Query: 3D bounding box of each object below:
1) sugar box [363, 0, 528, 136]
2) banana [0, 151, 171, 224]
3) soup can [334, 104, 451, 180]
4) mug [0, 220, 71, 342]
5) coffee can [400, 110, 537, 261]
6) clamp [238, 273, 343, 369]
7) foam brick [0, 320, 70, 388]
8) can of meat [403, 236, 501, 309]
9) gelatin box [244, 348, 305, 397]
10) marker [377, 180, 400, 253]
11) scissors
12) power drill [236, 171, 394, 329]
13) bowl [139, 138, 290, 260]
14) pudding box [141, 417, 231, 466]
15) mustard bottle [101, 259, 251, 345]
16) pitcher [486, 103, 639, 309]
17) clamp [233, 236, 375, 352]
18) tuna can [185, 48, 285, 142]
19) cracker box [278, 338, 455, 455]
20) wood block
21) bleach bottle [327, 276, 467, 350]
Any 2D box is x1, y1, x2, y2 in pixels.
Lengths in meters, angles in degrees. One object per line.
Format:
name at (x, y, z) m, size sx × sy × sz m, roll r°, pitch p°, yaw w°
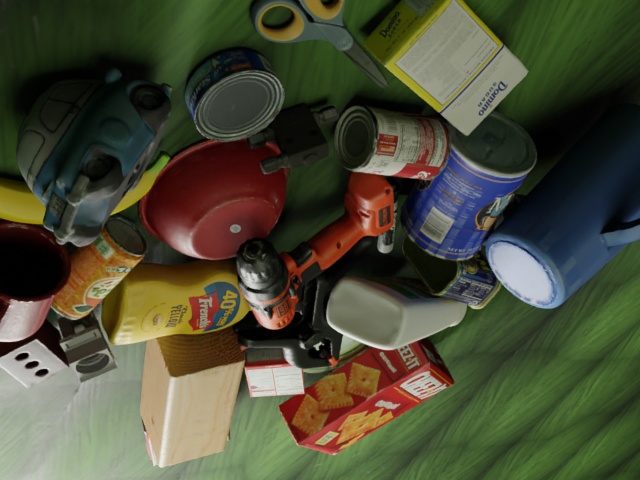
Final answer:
sugar box at (0.124, -0.175, 1.025) m, size 0.093 × 0.048 × 0.176 m, roll -46°, pitch 146°, yaw 11°
banana at (-0.234, -0.044, 0.968) m, size 0.197 × 0.037 × 0.070 m, roll -10°, pitch 126°, yaw -27°
soup can at (0.073, -0.099, 1.079) m, size 0.102 × 0.068 × 0.069 m, roll 3°, pitch 136°, yaw -37°
mug at (-0.289, 0.050, 0.988) m, size 0.093 × 0.117 × 0.082 m, roll 21°, pitch 135°, yaw -13°
coffee can at (0.159, -0.060, 1.162) m, size 0.102 × 0.103 × 0.140 m, roll -7°, pitch 142°, yaw -29°
clamp at (-0.012, 0.099, 1.249) m, size 0.120 × 0.039 × 0.171 m, roll -41°, pitch 147°, yaw 9°
foam brick at (-0.305, 0.110, 1.111) m, size 0.053 × 0.051 × 0.078 m, roll -28°, pitch 147°, yaw 0°
can of meat at (0.156, 0.029, 1.286) m, size 0.083 × 0.102 × 0.057 m, roll 16°, pitch 121°, yaw -44°
gelatin box at (-0.058, 0.169, 1.372) m, size 0.073 × 0.030 × 0.089 m, roll -4°, pitch 146°, yaw 0°
marker at (0.079, -0.027, 1.227) m, size 0.020 × 0.020 × 0.121 m, roll -18°, pitch 146°, yaw -14°
scissors at (0.000, -0.178, 0.966) m, size 0.096 × 0.016 × 0.201 m, roll -26°, pitch 147°, yaw 1°
power drill at (-0.007, 0.001, 1.109) m, size 0.187 × 0.057 × 0.184 m, roll -40°, pitch 161°, yaw -12°
bowl at (-0.096, -0.030, 1.066) m, size 0.162 × 0.055 × 0.162 m, roll -19°, pitch 147°, yaw -13°
pudding box at (-0.176, 0.248, 1.408) m, size 0.113 × 0.039 × 0.090 m, roll -15°, pitch 146°, yaw -15°
mustard bottle at (-0.136, 0.063, 1.162) m, size 0.191 × 0.058 × 0.096 m, roll -4°, pitch 133°, yaw -32°
pitcher at (0.306, -0.034, 1.189) m, size 0.242 × 0.145 × 0.149 m, roll -41°, pitch 167°, yaw -23°
clamp at (-0.012, 0.068, 1.277) m, size 0.209 × 0.036 × 0.164 m, roll -24°, pitch 146°, yaw -12°
tuna can at (-0.077, -0.130, 0.959) m, size 0.086 × 0.034 × 0.086 m, roll -19°, pitch 146°, yaw -13°
cracker box at (0.069, 0.216, 1.491) m, size 0.214 × 0.072 × 0.164 m, roll -32°, pitch 156°, yaw 8°
wood block at (-0.156, 0.174, 1.271) m, size 0.090 × 0.091 × 0.206 m, roll -12°, pitch 144°, yaw -22°
bleach bottle at (0.109, 0.077, 1.298) m, size 0.250 × 0.103 × 0.068 m, roll -6°, pitch 116°, yaw -63°
